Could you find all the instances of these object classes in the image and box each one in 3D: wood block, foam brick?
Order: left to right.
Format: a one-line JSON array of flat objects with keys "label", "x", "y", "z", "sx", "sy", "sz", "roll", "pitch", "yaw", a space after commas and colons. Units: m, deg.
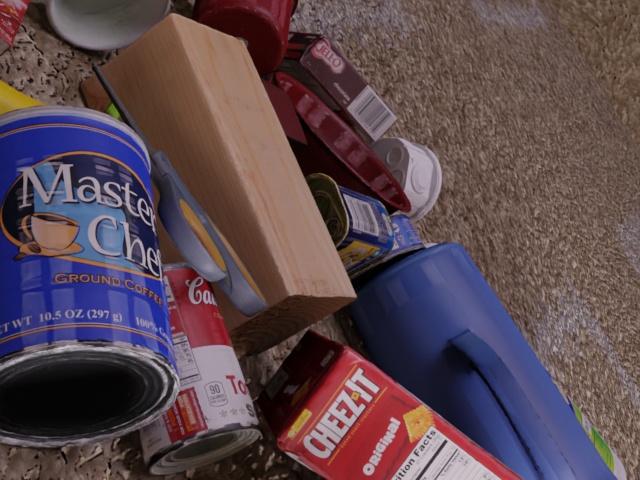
[{"label": "wood block", "x": -0.069, "y": -0.033, "z": 0.716, "sx": 0.090, "sy": 0.091, "sz": 0.206, "roll": 7, "pitch": 55, "yaw": -59}, {"label": "foam brick", "x": -0.058, "y": -0.078, "z": 0.800, "sx": 0.052, "sy": 0.078, "sz": 0.051, "roll": 18, "pitch": 45, "yaw": -54}]

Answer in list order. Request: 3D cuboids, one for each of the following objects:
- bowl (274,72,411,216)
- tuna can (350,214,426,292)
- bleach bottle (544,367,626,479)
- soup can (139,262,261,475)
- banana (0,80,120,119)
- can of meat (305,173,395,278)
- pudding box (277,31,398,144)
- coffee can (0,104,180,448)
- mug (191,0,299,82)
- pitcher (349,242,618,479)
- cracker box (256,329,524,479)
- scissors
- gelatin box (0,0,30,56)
[{"label": "bowl", "x": 0.003, "y": -0.065, "z": 0.897, "sx": 0.162, "sy": 0.055, "sz": 0.162, "roll": 43, "pitch": 13, "yaw": -13}, {"label": "tuna can", "x": 0.042, "y": 0.013, "z": 0.872, "sx": 0.086, "sy": 0.086, "sz": 0.034, "roll": -3, "pitch": 63, "yaw": -62}, {"label": "bleach bottle", "x": 0.199, "y": 0.153, "z": 1.031, "sx": 0.251, "sy": 0.068, "sz": 0.102, "roll": 53, "pitch": 22, "yaw": -7}, {"label": "soup can", "x": -0.080, "y": 0.073, "z": 0.603, "sx": 0.068, "sy": 0.069, "sz": 0.102, "roll": 13, "pitch": 50, "yaw": -57}, {"label": "banana", "x": -0.191, "y": -0.085, "z": 0.617, "sx": 0.197, "sy": 0.037, "sz": 0.069, "roll": 28, "pitch": 35, "yaw": -47}, {"label": "can of meat", "x": -0.005, "y": 0.001, "z": 0.783, "sx": 0.083, "sy": 0.102, "sz": 0.057, "roll": 16, "pitch": 49, "yaw": -58}, {"label": "pudding box", "x": 0.009, "y": -0.144, "z": 0.994, "sx": 0.113, "sy": 0.039, "sz": 0.090, "roll": 47, "pitch": -9, "yaw": -26}, {"label": "coffee can", "x": -0.129, "y": 0.018, "z": 0.534, "sx": 0.102, "sy": 0.103, "sz": 0.140, "roll": 29, "pitch": 38, "yaw": -46}, {"label": "mug", "x": -0.063, "y": -0.179, "z": 0.906, "sx": 0.117, "sy": 0.093, "sz": 0.081, "roll": 73, "pitch": 15, "yaw": -44}, {"label": "pitcher", "x": 0.125, "y": 0.125, "z": 0.841, "sx": 0.144, "sy": 0.149, "sz": 0.243, "roll": -12, "pitch": 69, "yaw": -52}, {"label": "cracker box", "x": 0.066, "y": 0.148, "z": 0.647, "sx": 0.213, "sy": 0.072, "sz": 0.164, "roll": 38, "pitch": -6, "yaw": -5}, {"label": "scissors", "x": -0.096, "y": -0.039, "z": 0.623, "sx": 0.202, "sy": 0.016, "sz": 0.096, "roll": 54, "pitch": 4, "yaw": 11}, {"label": "gelatin box", "x": -0.221, "y": -0.159, "z": 0.649, "sx": 0.089, "sy": 0.030, "sz": 0.073, "roll": 43, "pitch": 29, "yaw": -31}]
